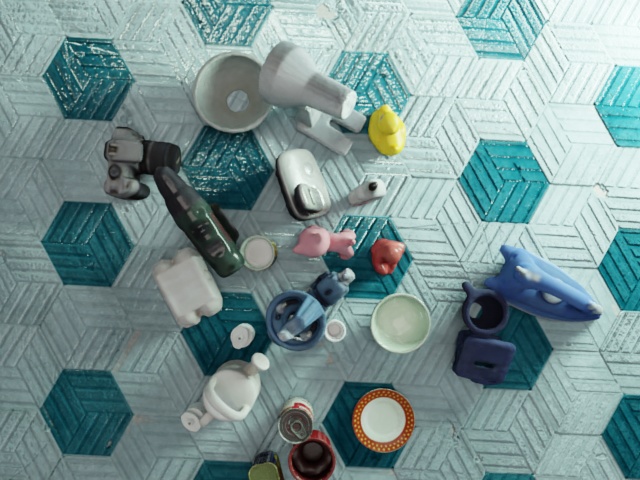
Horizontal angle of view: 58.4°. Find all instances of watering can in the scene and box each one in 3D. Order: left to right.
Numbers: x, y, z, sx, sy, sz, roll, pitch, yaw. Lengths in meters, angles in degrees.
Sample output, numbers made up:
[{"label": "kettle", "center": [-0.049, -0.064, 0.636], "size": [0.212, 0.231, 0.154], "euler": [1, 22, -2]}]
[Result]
[{"label": "watering can", "center": [-0.169, 0.289, 1.098], "size": [0.101, 0.194, 0.173], "euler": [21, 88, 0]}]

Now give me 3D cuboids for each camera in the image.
[{"label": "camera", "center": [-0.357, -0.153, 1.157], "size": [0.137, 0.100, 0.143], "euler": [5, 88, 0]}]

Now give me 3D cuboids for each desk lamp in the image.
[{"label": "desk lamp", "center": [-0.008, -0.273, 1.110], "size": [0.203, 0.213, 0.118], "euler": [29, 88, 1]}]

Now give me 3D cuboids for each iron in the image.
[{"label": "iron", "center": [0.471, 0.104, 1.139], "size": [0.258, 0.141, 0.119], "euler": [25, 88, 0]}]

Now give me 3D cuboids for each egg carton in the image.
[{"label": "egg carton", "center": [-0.268, 0.096, 1.165], "size": [0.107, 0.069, 0.150], "euler": [-30, 89, -2]}]

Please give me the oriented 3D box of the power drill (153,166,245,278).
[{"label": "power drill", "center": [-0.224, -0.031, 1.101], "size": [0.075, 0.208, 0.230], "euler": [-36, 89, -2]}]

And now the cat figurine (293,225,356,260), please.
[{"label": "cat figurine", "center": [0.011, 0.004, 1.148], "size": [0.128, 0.117, 0.067], "euler": [2, 88, 0]}]

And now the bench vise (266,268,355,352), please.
[{"label": "bench vise", "center": [-0.028, 0.125, 1.093], "size": [0.121, 0.219, 0.207], "euler": [31, 88, 1]}]

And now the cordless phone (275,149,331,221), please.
[{"label": "cordless phone", "center": [-0.036, -0.113, 1.118], "size": [0.094, 0.185, 0.148], "euler": [-23, 88, -1]}]

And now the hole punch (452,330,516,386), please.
[{"label": "hole punch", "center": [0.331, 0.242, 1.158], "size": [0.108, 0.091, 0.101], "euler": [10, 88, 0]}]

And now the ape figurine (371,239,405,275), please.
[{"label": "ape figurine", "center": [0.140, 0.030, 1.162], "size": [0.078, 0.092, 0.076], "euler": [-31, 88, -1]}]

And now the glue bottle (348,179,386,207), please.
[{"label": "glue bottle", "center": [0.097, -0.097, 1.125], "size": [0.078, 0.173, 0.037], "euler": [-21, 88, -1]}]

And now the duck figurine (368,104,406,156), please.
[{"label": "duck figurine", "center": [0.141, -0.228, 1.174], "size": [0.077, 0.086, 0.104], "euler": [-17, 88, -1]}]

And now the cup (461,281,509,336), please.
[{"label": "cup", "center": [0.316, 0.133, 1.159], "size": [0.091, 0.095, 0.118], "euler": [-36, 89, -2]}]

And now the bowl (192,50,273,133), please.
[{"label": "bowl", "center": [-0.172, -0.296, 1.178], "size": [0.167, 0.074, 0.167], "euler": [0, 88, -1]}]
